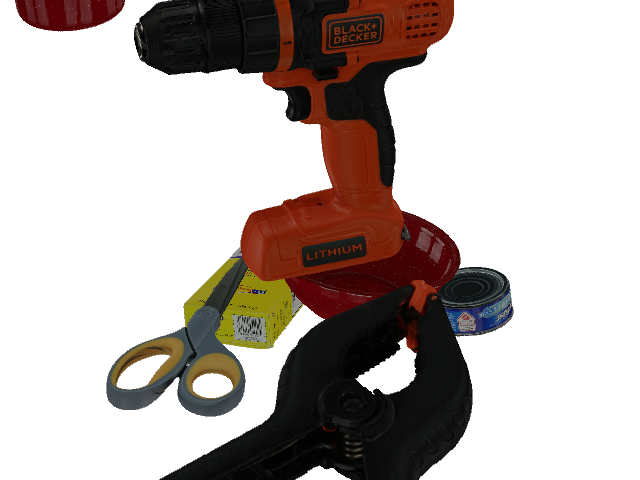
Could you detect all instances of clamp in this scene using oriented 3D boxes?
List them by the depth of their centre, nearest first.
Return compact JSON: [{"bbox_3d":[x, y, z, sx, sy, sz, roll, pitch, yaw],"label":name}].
[{"bbox_3d":[0.019,0.082,0.413,0.120,0.039,0.171,28,50,21],"label":"clamp"}]

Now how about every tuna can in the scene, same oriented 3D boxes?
[{"bbox_3d":[0.149,0.060,1.069,0.086,0.034,0.086,-9,25,4],"label":"tuna can"}]

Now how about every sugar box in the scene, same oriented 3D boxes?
[{"bbox_3d":[-0.063,0.049,1.110,0.093,0.048,0.176,6,27,17],"label":"sugar box"}]

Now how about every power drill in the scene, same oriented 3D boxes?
[{"bbox_3d":[-0.013,-0.067,0.637,0.184,0.188,0.057,-10,37,-14],"label":"power drill"}]

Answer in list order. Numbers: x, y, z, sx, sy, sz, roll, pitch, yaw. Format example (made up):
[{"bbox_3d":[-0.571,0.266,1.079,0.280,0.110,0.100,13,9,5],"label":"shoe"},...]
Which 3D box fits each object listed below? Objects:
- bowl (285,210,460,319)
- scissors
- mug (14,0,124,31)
[{"bbox_3d":[0.034,0.026,0.895,0.162,0.055,0.162,4,28,-2],"label":"bowl"},{"bbox_3d":[-0.067,0.065,0.738,0.096,0.016,0.201,17,31,23],"label":"scissors"},{"bbox_3d":[-0.201,-0.207,0.788,0.117,0.081,0.093,0,37,1],"label":"mug"}]
